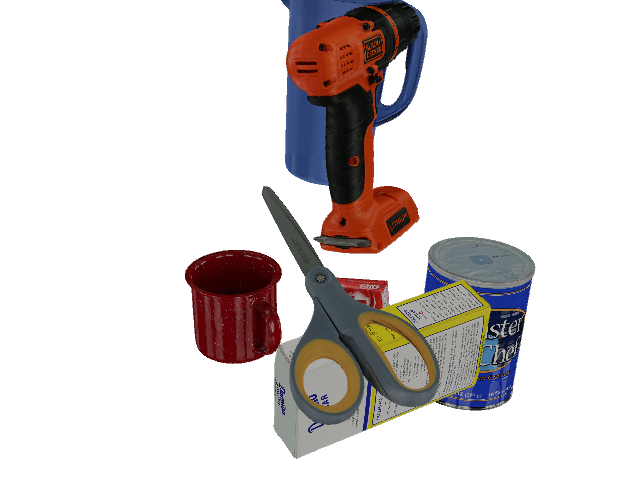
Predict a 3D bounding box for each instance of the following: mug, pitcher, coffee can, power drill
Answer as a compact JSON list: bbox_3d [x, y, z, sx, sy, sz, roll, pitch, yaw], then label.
[{"bbox_3d":[-0.075,0.070,1.033,0.093,0.081,0.117,-22,35,-35],"label":"mug"},{"bbox_3d":[0.029,-0.194,1.312,0.144,0.243,0.149,-9,29,-27],"label":"pitcher"},{"bbox_3d":[0.149,0.080,1.051,0.103,0.140,0.103,4,24,-2],"label":"coffee can"},{"bbox_3d":[0.039,-0.095,0.874,0.057,0.188,0.184,3,22,31],"label":"power drill"}]

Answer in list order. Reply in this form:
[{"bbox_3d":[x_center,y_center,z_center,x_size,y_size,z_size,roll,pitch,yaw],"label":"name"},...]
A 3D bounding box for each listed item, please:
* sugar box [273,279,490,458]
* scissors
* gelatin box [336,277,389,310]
[{"bbox_3d":[0.048,0.100,0.849,0.176,0.093,0.048,-15,40,-23],"label":"sugar box"},{"bbox_3d":[-0.010,0.041,0.665,0.096,0.016,0.202,-31,53,-25],"label":"scissors"},{"bbox_3d":[0.048,0.091,1.323,0.073,0.089,0.030,4,29,20],"label":"gelatin box"}]
